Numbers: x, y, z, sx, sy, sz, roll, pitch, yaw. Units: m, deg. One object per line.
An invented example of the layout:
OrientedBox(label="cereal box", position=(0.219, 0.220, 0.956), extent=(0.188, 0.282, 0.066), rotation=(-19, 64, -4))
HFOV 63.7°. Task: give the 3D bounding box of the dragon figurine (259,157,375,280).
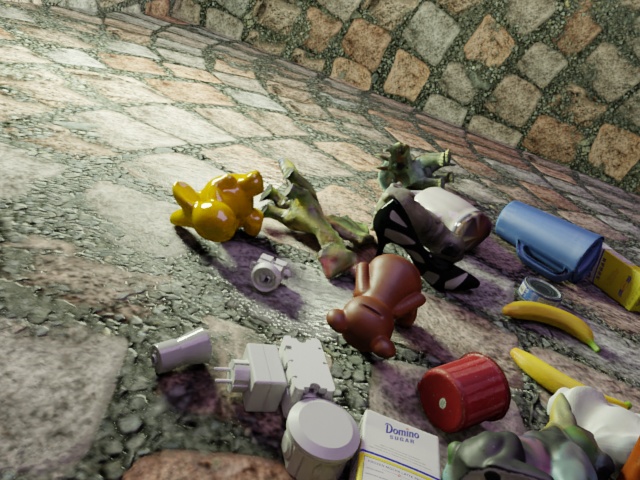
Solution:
OrientedBox(label="dragon figurine", position=(0.003, -0.054, 1.081), extent=(0.241, 0.120, 0.419), rotation=(31, 24, -15))

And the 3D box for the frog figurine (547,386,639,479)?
OrientedBox(label="frog figurine", position=(0.393, 0.267, 0.704), extent=(0.159, 0.122, 0.139), rotation=(-7, 12, 43))

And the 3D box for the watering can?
OrientedBox(label="watering can", position=(0.333, -0.067, 1.293), extent=(0.348, 0.102, 0.227), rotation=(-4, 33, -46))
